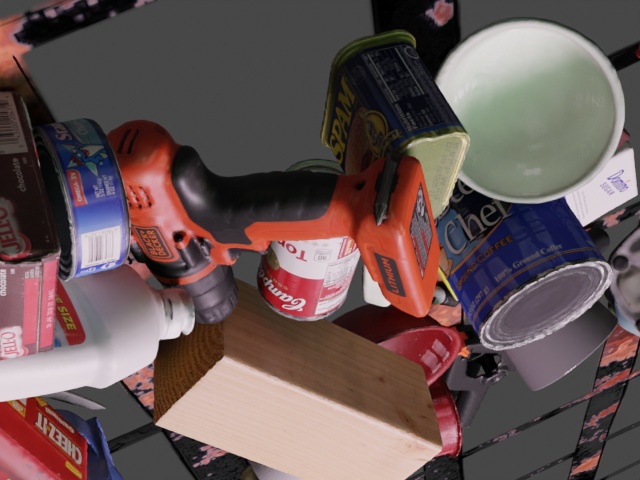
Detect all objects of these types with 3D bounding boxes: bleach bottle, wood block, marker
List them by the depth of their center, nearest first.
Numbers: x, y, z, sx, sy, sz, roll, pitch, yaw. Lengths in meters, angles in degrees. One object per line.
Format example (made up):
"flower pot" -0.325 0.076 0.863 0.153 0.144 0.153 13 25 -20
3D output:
"bleach bottle" -0.194 0.043 0.605 0.250 0.102 0.068 -3 146 -30
"wood block" -0.017 0.117 0.820 0.205 0.090 0.091 27 123 -29
"marker" 0.084 0.047 0.934 0.120 0.020 0.020 8 136 -45

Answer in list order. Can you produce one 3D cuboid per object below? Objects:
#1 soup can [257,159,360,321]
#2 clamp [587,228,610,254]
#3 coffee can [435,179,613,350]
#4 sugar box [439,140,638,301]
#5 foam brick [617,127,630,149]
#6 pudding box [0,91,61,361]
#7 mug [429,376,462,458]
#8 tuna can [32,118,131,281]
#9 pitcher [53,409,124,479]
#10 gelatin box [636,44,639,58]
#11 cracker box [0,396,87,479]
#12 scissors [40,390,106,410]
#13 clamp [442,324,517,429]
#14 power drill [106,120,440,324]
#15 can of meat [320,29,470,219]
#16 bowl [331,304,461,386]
"soup can" -0.005 0.001 0.741 0.068 0.068 0.102 -15 148 -21
"clamp" 0.202 0.030 0.951 0.120 0.039 0.171 -45 169 14
"coffee can" 0.126 -0.008 0.758 0.102 0.140 0.103 -20 150 -12
"sugar box" 0.168 -0.024 0.864 0.176 0.048 0.093 -33 152 4
"foam brick" 0.176 -0.086 0.765 0.053 0.051 0.078 -41 148 22
"pudding box" -0.164 -0.008 0.553 0.039 0.113 0.090 -7 145 -22
"mug" 0.085 0.186 1.101 0.081 0.093 0.117 -13 -176 -15
"tuna can" -0.133 -0.023 0.582 0.033 0.086 0.086 -14 148 -25
"pitcher" -0.272 0.231 0.844 0.242 0.149 0.145 -16 174 -12
"gelatin box" 0.274 -0.160 0.751 0.089 0.030 0.073 -20 151 -12
"cracker box" -0.285 0.156 0.692 0.214 0.072 0.164 -32 122 8
"scissors" -0.239 0.112 0.781 0.096 0.016 0.201 -25 150 1
"clamp" 0.173 0.139 1.131 0.165 0.036 0.209 -40 146 17
"power drill" -0.026 0.003 0.647 0.188 0.057 0.184 3 148 17
"can of meat" 0.045 -0.064 0.664 0.057 0.084 0.102 -16 149 -18
"bowl" 0.043 0.104 0.955 0.162 0.055 0.162 -20 150 -12
